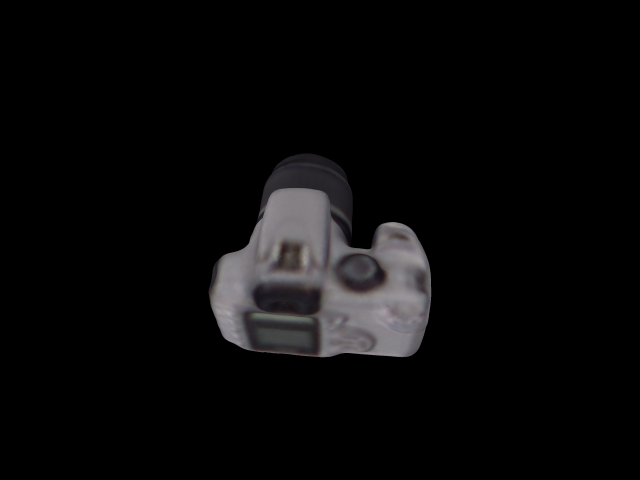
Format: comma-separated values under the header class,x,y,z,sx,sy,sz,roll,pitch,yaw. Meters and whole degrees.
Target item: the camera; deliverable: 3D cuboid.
class,x,y,z,sx,sy,sz,roll,pitch,yaw
camera,0.004,0.001,0.400,0.143,0.101,0.137,3,54,2
